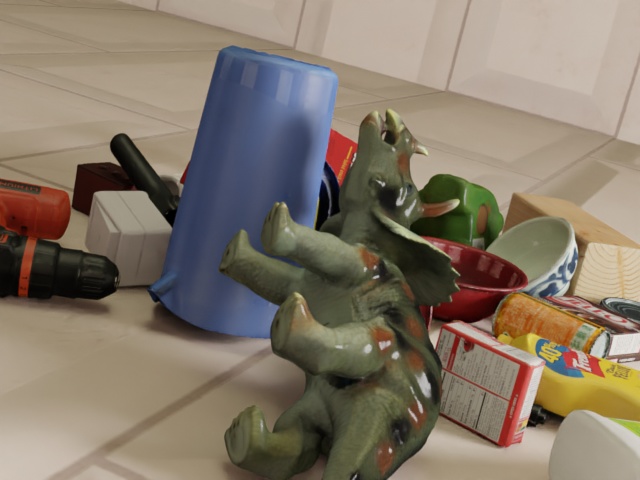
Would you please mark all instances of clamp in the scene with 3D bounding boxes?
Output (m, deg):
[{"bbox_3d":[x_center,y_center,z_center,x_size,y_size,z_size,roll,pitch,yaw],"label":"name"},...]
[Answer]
[{"bbox_3d":[-0.159,-0.033,1.122,0.164,0.036,0.210,29,26,-15],"label":"clamp"}]

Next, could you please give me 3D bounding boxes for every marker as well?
[{"bbox_3d":[0.136,0.131,0.915,0.121,0.020,0.020,20,17,22],"label":"marker"}]

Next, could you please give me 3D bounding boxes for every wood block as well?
[{"bbox_3d":[0.310,0.016,1.326,0.090,0.091,0.206,8,16,-18],"label":"wood block"}]

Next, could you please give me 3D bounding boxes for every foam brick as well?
[{"bbox_3d":[-0.230,-0.051,1.189,0.078,0.051,0.052,23,19,31],"label":"foam brick"}]

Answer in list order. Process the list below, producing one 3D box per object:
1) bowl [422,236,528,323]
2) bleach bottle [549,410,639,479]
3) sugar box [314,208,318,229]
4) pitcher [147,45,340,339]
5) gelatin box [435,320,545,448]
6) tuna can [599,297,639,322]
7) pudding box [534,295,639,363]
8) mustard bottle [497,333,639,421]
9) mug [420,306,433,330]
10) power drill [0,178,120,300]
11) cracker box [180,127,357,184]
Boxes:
[{"bbox_3d":[0.137,0.047,1.143,0.162,0.055,0.162,12,16,-4],"label":"bowl"},{"bbox_3d":[0.302,0.180,0.807,0.250,0.068,0.103,8,16,-27],"label":"bleach bottle"},{"bbox_3d":[-0.007,0.002,1.063,0.176,0.093,0.048,23,14,5],"label":"sugar box"},{"bbox_3d":[-0.052,-0.042,0.951,0.145,0.243,0.149,14,9,5],"label":"pitcher"},{"bbox_3d":[0.131,0.115,0.866,0.089,0.073,0.030,24,18,37],"label":"gelatin box"},{"bbox_3d":[0.350,0.095,1.190,0.086,0.034,0.086,12,16,-4],"label":"tuna can"},{"bbox_3d":[0.284,0.093,1.131,0.089,0.039,0.114,-1,20,-41],"label":"pudding box"},{"bbox_3d":[0.223,0.126,0.933,0.192,0.058,0.096,18,17,18],"label":"mustard bottle"},{"bbox_3d":[0.050,0.050,0.981,0.081,0.093,0.117,5,44,-10],"label":"mug"},{"bbox_3d":[-0.272,-0.001,0.973,0.184,0.057,0.188,11,15,-12],"label":"power drill"},{"bbox_3d":[-0.030,-0.075,1.196,0.213,0.072,0.164,31,37,-8],"label":"cracker box"}]
